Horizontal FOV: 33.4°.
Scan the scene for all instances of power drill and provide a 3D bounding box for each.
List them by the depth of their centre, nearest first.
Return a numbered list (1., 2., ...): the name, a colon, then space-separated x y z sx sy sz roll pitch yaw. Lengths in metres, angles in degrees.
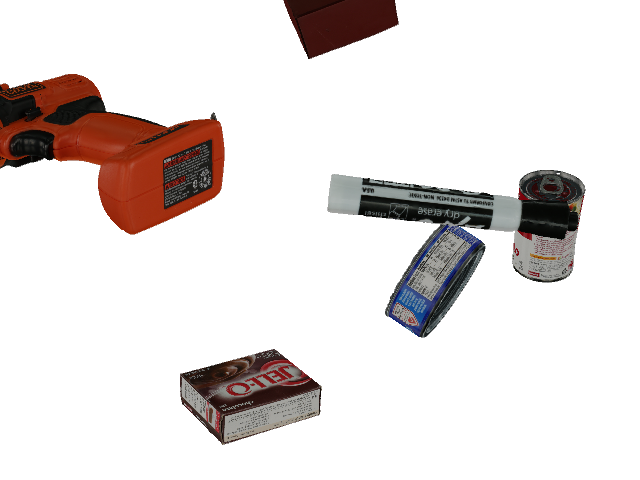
1. power drill: -0.173 -0.060 0.714 0.188 0.057 0.184 19 32 30

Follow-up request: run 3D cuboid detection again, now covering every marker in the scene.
1. marker: 0.064 -0.016 0.518 0.121 0.020 0.020 7 0 1

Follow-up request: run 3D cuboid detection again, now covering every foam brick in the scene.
1. foam brick: 0.013 -0.184 0.811 0.078 0.053 0.051 -22 -32 -1

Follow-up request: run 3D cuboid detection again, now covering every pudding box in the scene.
1. pudding box: -0.069 0.151 1.046 0.113 0.039 0.090 -14 26 -30

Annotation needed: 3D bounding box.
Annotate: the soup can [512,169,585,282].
1. soup can: 0.242 -0.015 1.138 0.068 0.102 0.068 -1 34 0

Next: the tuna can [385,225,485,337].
1. tuna can: 0.085 0.029 0.786 0.034 0.086 0.086 34 9 13
